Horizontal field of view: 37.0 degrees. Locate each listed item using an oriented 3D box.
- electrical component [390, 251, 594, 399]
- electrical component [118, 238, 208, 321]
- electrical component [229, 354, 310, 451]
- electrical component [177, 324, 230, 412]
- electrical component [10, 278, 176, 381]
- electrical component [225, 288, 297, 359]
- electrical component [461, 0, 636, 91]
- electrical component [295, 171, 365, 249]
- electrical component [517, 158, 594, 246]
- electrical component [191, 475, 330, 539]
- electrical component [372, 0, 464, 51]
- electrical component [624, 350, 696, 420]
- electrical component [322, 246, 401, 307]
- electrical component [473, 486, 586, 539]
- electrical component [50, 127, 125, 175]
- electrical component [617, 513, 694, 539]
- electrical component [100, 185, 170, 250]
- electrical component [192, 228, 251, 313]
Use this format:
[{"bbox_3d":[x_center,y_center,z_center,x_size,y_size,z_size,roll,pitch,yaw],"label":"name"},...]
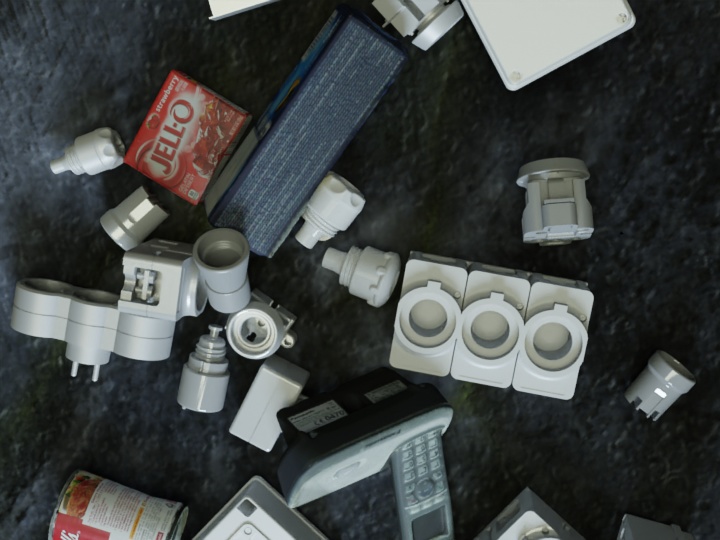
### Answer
[{"bbox_3d":[0.106,0.044,0.876,0.150,0.061,0.089,10,100,4],"label":"electrical component"},{"bbox_3d":[-0.155,0.007,0.881,0.056,0.089,0.050,9,100,4],"label":"electrical component"},{"bbox_3d":[-0.059,0.120,0.912,0.077,0.047,0.065,27,101,1],"label":"electrical component"},{"bbox_3d":[-0.131,0.085,0.917,0.040,0.040,0.078,13,100,3],"label":"electrical component"},{"bbox_3d":[-0.229,0.058,0.916,0.138,0.052,0.073,12,100,3],"label":"electrical component"},{"bbox_3d":[-0.085,0.047,0.898,0.066,0.055,0.048,35,101,-1],"label":"electrical component"},{"bbox_3d":[0.139,-0.211,0.834,0.109,0.056,0.108,-28,96,9],"label":"electrical component"},{"bbox_3d":[-0.028,-0.046,0.884,0.043,0.043,0.062,38,101,-1],"label":"electrical component"},{"bbox_3d":[0.154,-0.055,0.852,0.058,0.078,0.057,-4,80,6],"label":"electrical component"},{"bbox_3d":[-0.089,0.255,0.932,0.109,0.056,0.108,43,101,-2],"label":"electrical component"},{"bbox_3d":[0.048,-0.207,0.847,0.055,0.048,0.066,47,123,-5],"label":"electrical component"},{"bbox_3d":[0.245,0.095,0.882,0.040,0.040,0.046,37,107,-1],"label":"electrical component"},{"bbox_3d":[0.000,0.000,0.889,0.062,0.048,0.048,21,101,9],"label":"electrical component"},{"bbox_3d":[0.124,0.274,0.911,0.089,0.061,0.150,42,101,-2],"label":"electrical component"},{"bbox_3d":[-0.230,-0.095,0.900,0.061,0.035,0.035,-18,97,11],"label":"electrical component"},{"bbox_3d":[0.238,0.256,0.871,0.057,0.113,0.078,15,100,6],"label":"electrical component"},{"bbox_3d":[-0.188,-0.044,0.903,0.046,0.040,0.040,-41,93,4],"label":"electrical component"},{"bbox_3d":[-0.106,0.004,0.852,0.044,0.044,0.065,5,143,5],"label":"electrical component"}]
